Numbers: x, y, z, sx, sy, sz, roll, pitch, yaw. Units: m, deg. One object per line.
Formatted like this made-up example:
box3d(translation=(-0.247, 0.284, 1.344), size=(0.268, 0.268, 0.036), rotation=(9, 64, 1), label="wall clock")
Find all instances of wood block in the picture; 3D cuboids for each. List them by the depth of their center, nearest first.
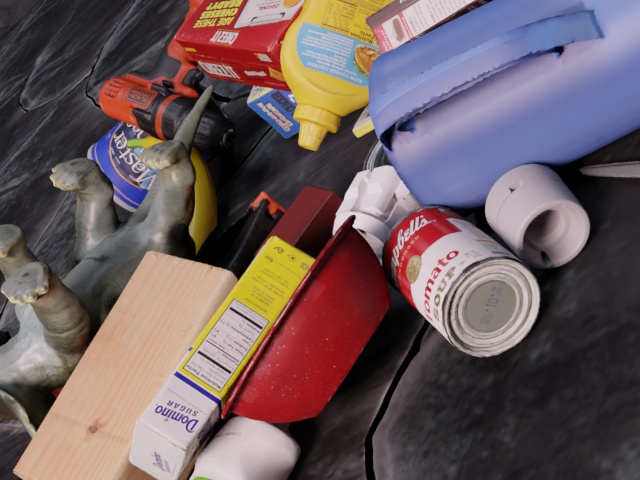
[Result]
box3d(translation=(-0.136, 0.122, 0.847), size=(0.091, 0.090, 0.206), rotation=(13, 61, 31), label="wood block")

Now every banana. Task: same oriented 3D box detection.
box3d(translation=(-0.142, -0.050, 1.120), size=(0.070, 0.037, 0.198), rotation=(-36, 54, 11), label="banana")

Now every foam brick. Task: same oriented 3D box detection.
box3d(translation=(-0.006, 0.001, 0.881), size=(0.078, 0.053, 0.051), rotation=(-53, 27, -9), label="foam brick")

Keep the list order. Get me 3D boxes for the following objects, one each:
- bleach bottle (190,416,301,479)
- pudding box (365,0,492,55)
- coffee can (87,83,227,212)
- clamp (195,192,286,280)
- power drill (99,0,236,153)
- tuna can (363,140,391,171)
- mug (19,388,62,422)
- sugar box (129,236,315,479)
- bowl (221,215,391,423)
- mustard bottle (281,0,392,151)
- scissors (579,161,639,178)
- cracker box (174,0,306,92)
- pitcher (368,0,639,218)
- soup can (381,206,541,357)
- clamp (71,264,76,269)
box3d(translation=(-0.067, 0.207, 0.695), size=(0.103, 0.068, 0.250), rotation=(-14, 39, 42), label="bleach bottle")
box3d(translation=(0.099, -0.171, 0.820), size=(0.090, 0.039, 0.113), rotation=(-29, -12, 26), label="pudding box")
box3d(translation=(-0.185, -0.111, 1.240), size=(0.140, 0.102, 0.103), rotation=(-38, 29, 21), label="coffee can")
box3d(translation=(-0.107, 0.047, 0.988), size=(0.210, 0.036, 0.164), rotation=(-46, 27, 12), label="clamp")
box3d(translation=(-0.125, -0.185, 1.136), size=(0.185, 0.057, 0.187), rotation=(23, 70, 32), label="power drill")
box3d(translation=(0.076, -0.067, 0.868), size=(0.086, 0.033, 0.086), rotation=(-36, 29, 24), label="tuna can")
box3d(translation=(-0.244, 0.141, 1.020), size=(0.117, 0.081, 0.093), rotation=(-41, 28, 14), label="mug")
box3d(translation=(-0.069, 0.087, 0.771), size=(0.176, 0.048, 0.093), rotation=(-58, -4, -30), label="sugar box")
box3d(translation=(0.000, 0.064, 0.710), size=(0.162, 0.055, 0.162), rotation=(-57, -3, -6), label="bowl")
box3d(translation=(0.019, -0.170, 0.924), size=(0.058, 0.096, 0.191), rotation=(178, 109, -80), label="mustard bottle")
box3d(translation=(0.223, -0.027, 0.618), size=(0.202, 0.016, 0.096), rotation=(-14, 42, 49), label="scissors")
box3d(translation=(-0.018, -0.247, 1.033), size=(0.164, 0.072, 0.213), rotation=(19, 69, 50), label="cracker box")
box3d(translation=(0.156, -0.114, 0.700), size=(0.243, 0.145, 0.149), rotation=(-25, 32, 33), label="pitcher")
box3d(translation=(0.089, 0.025, 0.690), size=(0.068, 0.068, 0.102), rotation=(-47, 27, 2), label="soup can")
box3d(translation=(-0.249, 0.056, 1.186), size=(0.172, 0.039, 0.120), rotation=(-20, 40, 44), label="clamp")
